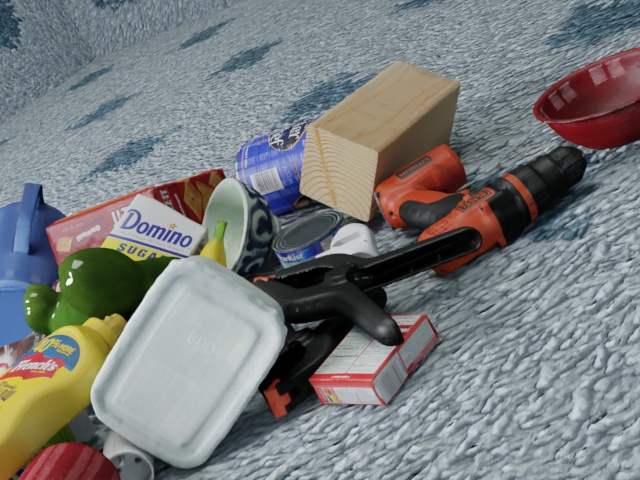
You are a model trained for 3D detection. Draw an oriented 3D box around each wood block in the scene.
[{"bbox_3d":[0.071,-0.117,1.209,0.090,0.091,0.205,24,39,21],"label":"wood block"}]

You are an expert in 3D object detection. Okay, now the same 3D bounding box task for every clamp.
[{"bbox_3d":[-0.003,0.092,0.944,0.120,0.039,0.171,-24,22,20],"label":"clamp"},{"bbox_3d":[0.033,0.036,0.945,0.210,0.036,0.164,0,29,44],"label":"clamp"}]

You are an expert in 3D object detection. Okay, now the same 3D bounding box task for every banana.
[{"bbox_3d":[-0.101,0.054,1.116,0.037,0.070,0.198,6,29,-23],"label":"banana"}]

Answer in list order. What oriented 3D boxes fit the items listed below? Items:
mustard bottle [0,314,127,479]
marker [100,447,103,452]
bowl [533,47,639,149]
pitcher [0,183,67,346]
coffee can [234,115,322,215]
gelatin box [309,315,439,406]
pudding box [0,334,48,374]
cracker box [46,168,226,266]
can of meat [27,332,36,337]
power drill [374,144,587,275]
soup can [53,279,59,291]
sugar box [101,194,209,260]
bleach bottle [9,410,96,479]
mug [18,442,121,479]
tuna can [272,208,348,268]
[{"bbox_3d":[-0.238,0.128,0.921,0.096,0.058,0.191,4,37,44],"label":"mustard bottle"},{"bbox_3d":[-0.218,0.215,0.943,0.121,0.020,0.020,-38,23,-27],"label":"marker"},{"bbox_3d":[0.302,-0.138,1.088,0.162,0.055,0.162,-24,21,9],"label":"bowl"},{"bbox_3d":[-0.387,0.041,1.388,0.145,0.149,0.243,-35,24,6],"label":"pitcher"},{"bbox_3d":[-0.019,-0.093,1.314,0.141,0.103,0.102,-16,23,30],"label":"coffee can"},{"bbox_3d":[0.045,0.098,0.879,0.073,0.030,0.089,-7,30,46],"label":"gelatin box"},{"bbox_3d":[-0.311,0.159,1.103,0.090,0.039,0.113,-19,49,20],"label":"pudding box"},{"bbox_3d":[-0.225,-0.028,1.379,0.164,0.072,0.213,-19,3,20],"label":"cracker box"},{"bbox_3d":[-0.282,0.116,1.208,0.102,0.057,0.084,-39,21,-28],"label":"can of meat"},{"bbox_3d":[0.149,-0.047,1.058,0.184,0.057,0.188,-32,21,-11],"label":"power drill"},{"bbox_3d":[-0.265,0.064,1.294,0.102,0.068,0.068,-19,22,20],"label":"soup can"},{"bbox_3d":[-0.205,0.042,1.165,0.176,0.093,0.048,-60,-8,-20],"label":"sugar box"},{"bbox_3d":[-0.312,0.227,0.944,0.068,0.102,0.250,2,41,37],"label":"bleach bottle"},{"bbox_3d":[-0.191,0.213,0.833,0.117,0.093,0.081,7,20,3],"label":"mug"},{"bbox_3d":[-0.008,0.001,1.171,0.086,0.033,0.086,-24,21,9],"label":"tuna can"}]
